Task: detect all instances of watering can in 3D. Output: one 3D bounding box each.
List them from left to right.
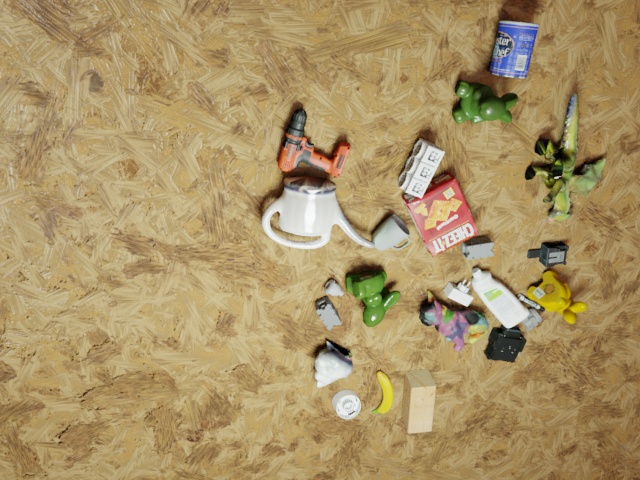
[{"bbox_3d":[0.005,-0.076,1.513,0.347,0.106,0.221,4,111,-8],"label":"watering can"}]

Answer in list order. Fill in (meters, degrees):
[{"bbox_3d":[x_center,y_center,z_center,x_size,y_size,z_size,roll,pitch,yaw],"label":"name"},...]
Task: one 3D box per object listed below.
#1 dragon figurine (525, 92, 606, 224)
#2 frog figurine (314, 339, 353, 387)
[{"bbox_3d":[0.775,-0.229,1.575,0.243,0.124,0.403,3,115,-28],"label":"dragon figurine"},{"bbox_3d":[0.033,0.435,1.729,0.136,0.124,0.159,28,96,-38],"label":"frog figurine"}]
